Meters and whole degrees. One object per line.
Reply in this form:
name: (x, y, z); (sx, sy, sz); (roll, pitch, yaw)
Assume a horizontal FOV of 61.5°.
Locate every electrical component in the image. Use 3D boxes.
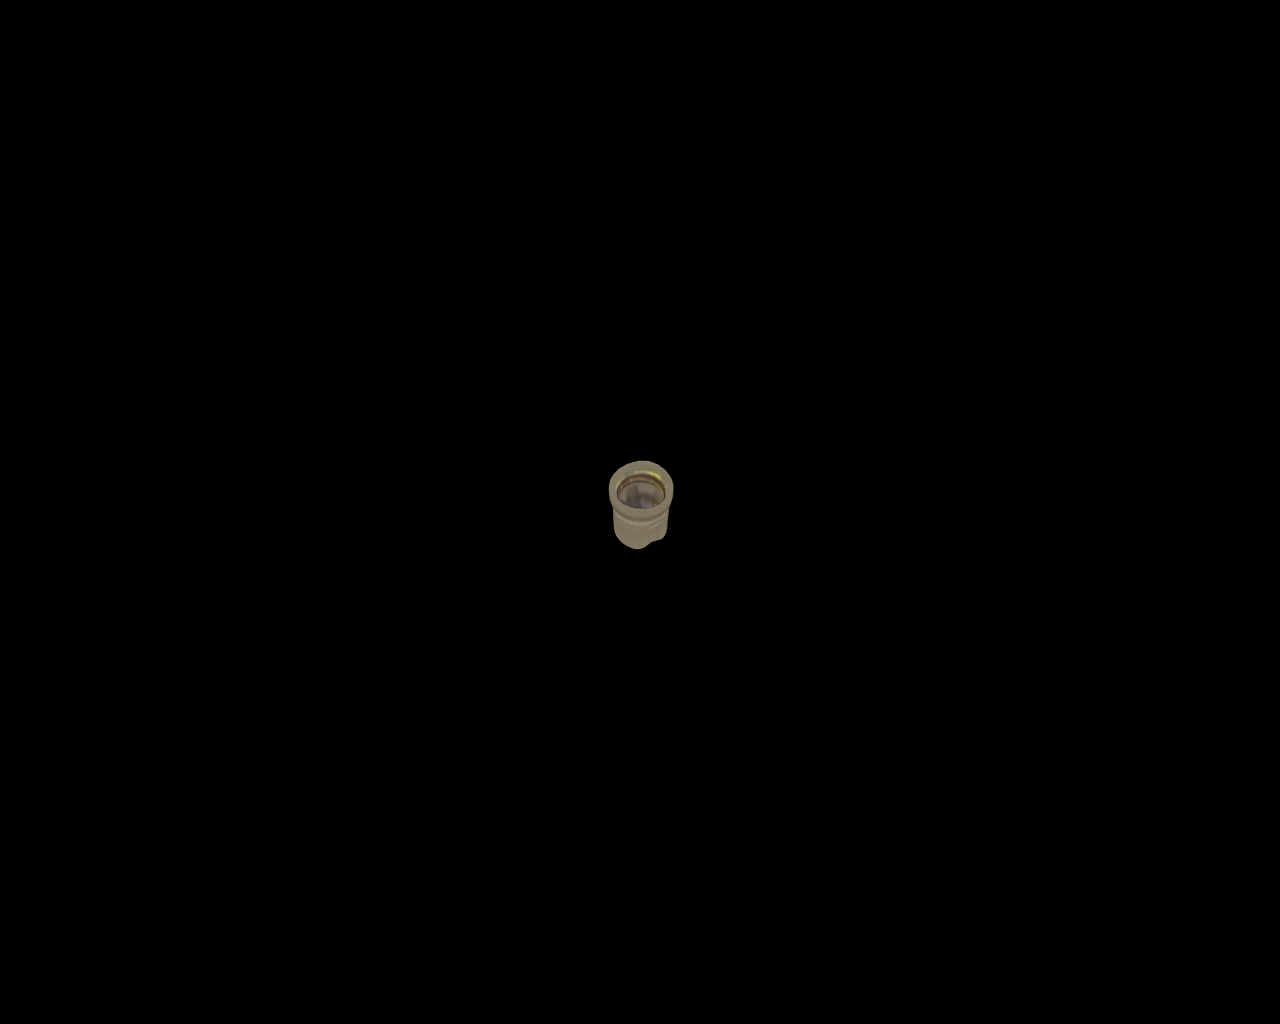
electrical component: (0.001, -0.003, 0.650); (0.040, 0.040, 0.046); (0, -38, 0)
